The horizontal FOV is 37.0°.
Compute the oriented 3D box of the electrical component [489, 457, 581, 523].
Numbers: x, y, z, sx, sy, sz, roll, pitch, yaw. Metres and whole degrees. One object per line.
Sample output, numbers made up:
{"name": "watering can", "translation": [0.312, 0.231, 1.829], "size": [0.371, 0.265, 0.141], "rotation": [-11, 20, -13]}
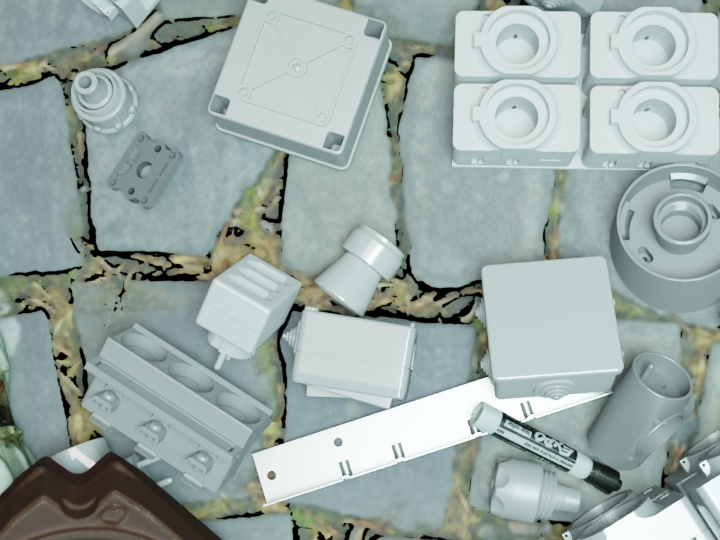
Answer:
{"name": "electrical component", "translation": [0.124, 0.157, 0.760], "size": [0.062, 0.043, 0.043], "rotation": [10, 83, 4]}

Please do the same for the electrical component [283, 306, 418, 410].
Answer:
{"name": "electrical component", "translation": [-0.010, 0.064, 0.772], "size": [0.096, 0.061, 0.061], "rotation": [9, 83, 5]}

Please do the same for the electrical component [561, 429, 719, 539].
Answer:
{"name": "electrical component", "translation": [0.222, 0.163, 0.720], "size": [0.186, 0.105, 0.060], "rotation": [-32, 81, -1]}

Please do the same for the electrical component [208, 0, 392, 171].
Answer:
{"name": "electrical component", "translation": [-0.044, -0.144, 0.806], "size": [0.109, 0.056, 0.108], "rotation": [19, 84, 6]}

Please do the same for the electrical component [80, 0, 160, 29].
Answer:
{"name": "electrical component", "translation": [-0.239, -0.269, 0.812], "size": [0.186, 0.105, 0.060], "rotation": [38, 86, 8]}

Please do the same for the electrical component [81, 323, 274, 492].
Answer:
{"name": "electrical component", "translation": [-0.134, 0.100, 0.774], "size": [0.121, 0.079, 0.063], "rotation": [31, 107, 7]}

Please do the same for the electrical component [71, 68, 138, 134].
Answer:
{"name": "electrical component", "translation": [-0.198, -0.132, 0.812], "size": [0.048, 0.062, 0.048], "rotation": [-1, 82, 4]}

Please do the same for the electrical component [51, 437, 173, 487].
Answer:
{"name": "electrical component", "translation": [-0.176, 0.158, 0.780], "size": [0.079, 0.044, 0.077], "rotation": [-23, 81, 1]}

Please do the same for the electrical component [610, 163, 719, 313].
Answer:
{"name": "electrical component", "translation": [0.232, -0.025, 0.779], "size": [0.099, 0.064, 0.099], "rotation": [-4, 70, 10]}

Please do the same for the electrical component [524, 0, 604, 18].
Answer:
{"name": "electrical component", "translation": [0.148, -0.238, 0.780], "size": [0.048, 0.100, 0.099], "rotation": [19, 91, 40]}

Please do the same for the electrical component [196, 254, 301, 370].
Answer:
{"name": "electrical component", "translation": [-0.087, 0.039, 0.784], "size": [0.047, 0.066, 0.076], "rotation": [29, 114, 7]}

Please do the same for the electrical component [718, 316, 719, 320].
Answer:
{"name": "electrical component", "translation": [0.301, 0.019, 0.759], "size": [0.057, 0.058, 0.078], "rotation": [36, 86, 11]}

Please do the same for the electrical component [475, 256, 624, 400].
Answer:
{"name": "electrical component", "translation": [0.133, 0.043, 0.760], "size": [0.100, 0.048, 0.099], "rotation": [-5, 63, 4]}

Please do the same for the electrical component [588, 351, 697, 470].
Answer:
{"name": "electrical component", "translation": [0.207, 0.094, 0.752], "size": [0.079, 0.077, 0.044], "rotation": [-16, 51, -35]}

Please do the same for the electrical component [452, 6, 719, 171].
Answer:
{"name": "electrical component", "translation": [0.162, -0.131, 0.788], "size": [0.186, 0.060, 0.105], "rotation": [1, 82, 4]}

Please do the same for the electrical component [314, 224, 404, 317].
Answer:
{"name": "electrical component", "translation": [0.000, 0.000, 0.789], "size": [0.045, 0.045, 0.055], "rotation": [36, 86, 8]}
